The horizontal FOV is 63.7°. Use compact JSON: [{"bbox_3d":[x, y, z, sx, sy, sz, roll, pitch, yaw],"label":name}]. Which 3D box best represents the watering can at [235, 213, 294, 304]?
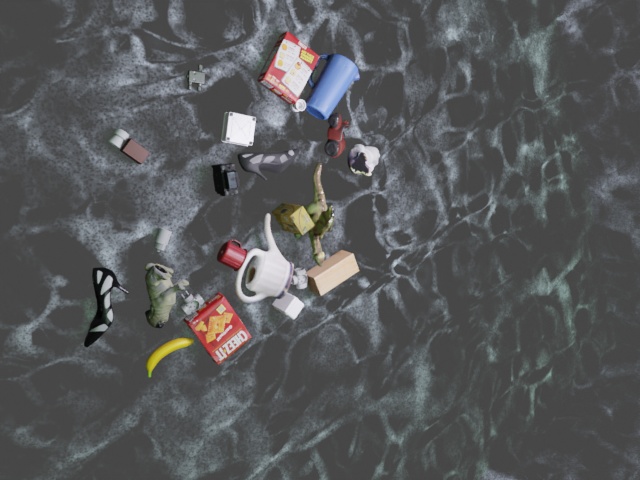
[{"bbox_3d":[-0.194,0.089,1.987,0.222,0.104,0.349,25,85,-34],"label":"watering can"}]

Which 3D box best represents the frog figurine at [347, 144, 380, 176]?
[{"bbox_3d":[0.186,-0.351,2.193,0.136,0.121,0.163,51,35,-17],"label":"frog figurine"}]

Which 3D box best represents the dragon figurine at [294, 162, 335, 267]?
[{"bbox_3d":[0.006,-0.102,2.018,0.122,0.244,0.409,5,96,-27],"label":"dragon figurine"}]
